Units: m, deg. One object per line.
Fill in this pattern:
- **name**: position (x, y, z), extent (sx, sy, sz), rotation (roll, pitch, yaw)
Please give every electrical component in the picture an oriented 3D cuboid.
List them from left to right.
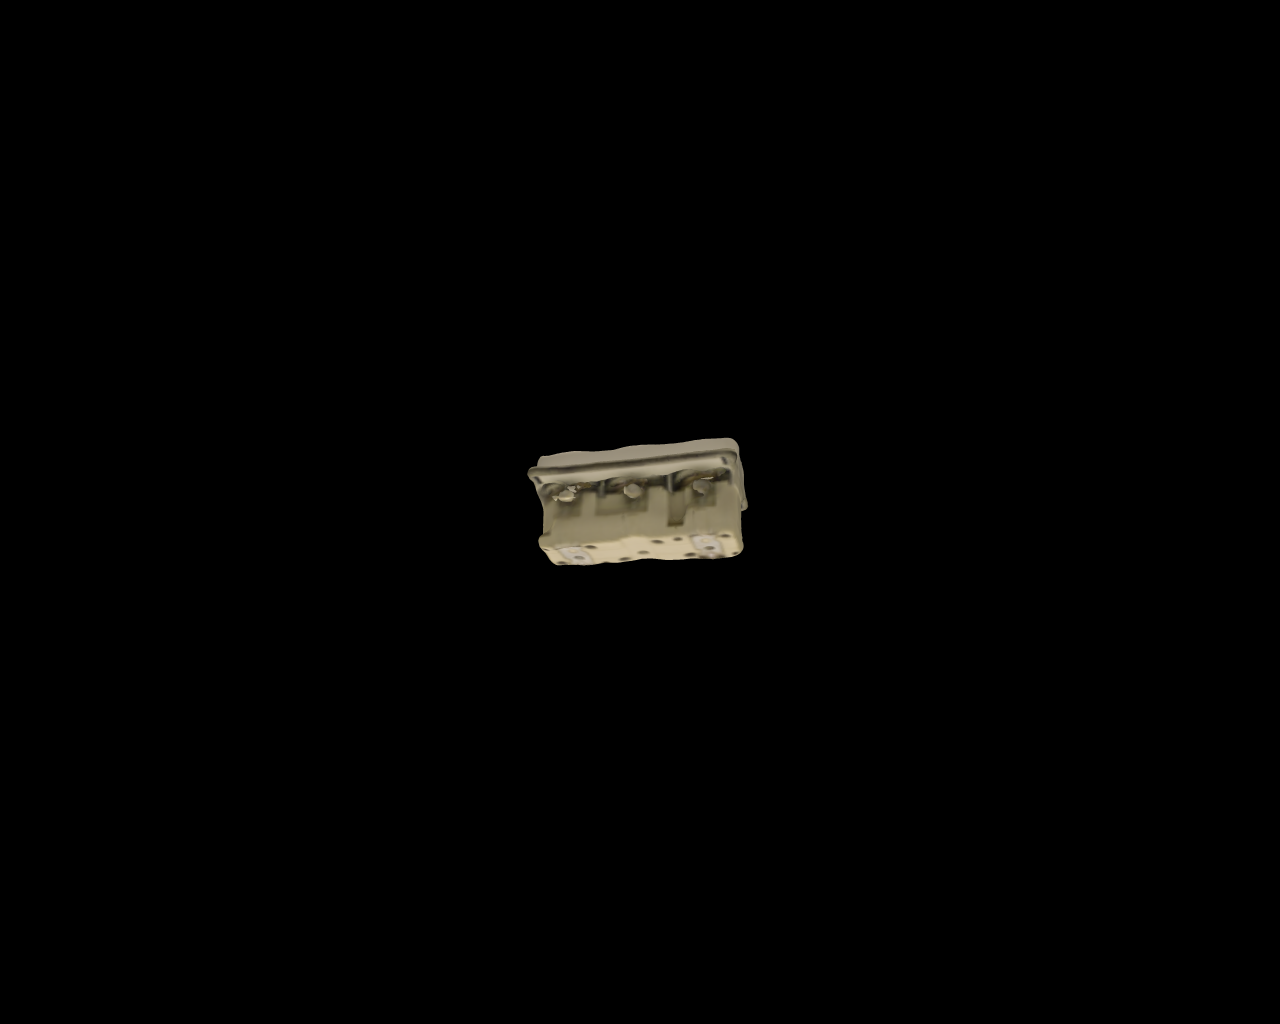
- **electrical component**: position (0.001, -0.003, 0.650), extent (0.121, 0.063, 0.078), rotation (-4, -24, 9)
